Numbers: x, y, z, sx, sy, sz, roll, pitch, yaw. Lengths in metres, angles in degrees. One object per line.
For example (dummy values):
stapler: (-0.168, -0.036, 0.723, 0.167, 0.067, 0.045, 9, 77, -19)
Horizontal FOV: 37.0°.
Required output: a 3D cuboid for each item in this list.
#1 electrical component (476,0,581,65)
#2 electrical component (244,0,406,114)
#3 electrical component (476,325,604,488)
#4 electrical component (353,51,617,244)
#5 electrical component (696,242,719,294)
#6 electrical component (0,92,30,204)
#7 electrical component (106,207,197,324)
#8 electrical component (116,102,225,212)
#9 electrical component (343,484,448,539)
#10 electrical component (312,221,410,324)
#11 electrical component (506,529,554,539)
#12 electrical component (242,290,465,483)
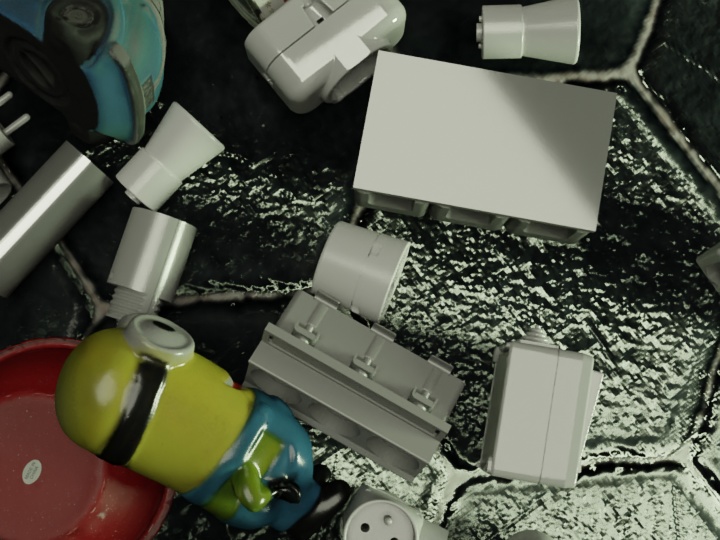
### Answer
electrical component: (0.109, -0.157, 0.707, 0.065, 0.044, 0.044, 0, 83, 4)
electrical component: (-0.019, -0.149, 0.697, 0.095, 0.053, 0.059, -39, 85, -5)
electrical component: (0.112, 0.083, 0.666, 0.061, 0.061, 0.096, 10, 83, 1)
electrical component: (0.077, -0.075, 0.685, 0.150, 0.061, 0.089, 10, 83, 1)
electrical component: (0.270, -0.004, 0.685, 0.077, 0.047, 0.065, -34, 84, -4)
electrical component: (-0.251, -0.083, 0.692, 0.079, 0.044, 0.077, -38, 85, -5)
electrical component: (-0.137, 0.005, 0.683, 0.043, 0.043, 0.081, 17, 83, 2)
electrical component: (-0.125, -0.070, 0.694, 0.044, 0.044, 0.065, 43, 89, 4)
electrical component: (0.027, 0.165, 0.647, 0.079, 0.077, 0.043, 26, 83, 2)
electrical component: (0.000, 0.000, 0.680, 0.047, 0.055, 0.055, 21, 83, 6)
electrical component: (0.107, 0.184, 0.651, 0.044, 0.065, 0.044, 0, 84, 1)
electrical component: (-0.003, 0.069, 0.662, 0.121, 0.078, 0.063, 29, 62, 3)
